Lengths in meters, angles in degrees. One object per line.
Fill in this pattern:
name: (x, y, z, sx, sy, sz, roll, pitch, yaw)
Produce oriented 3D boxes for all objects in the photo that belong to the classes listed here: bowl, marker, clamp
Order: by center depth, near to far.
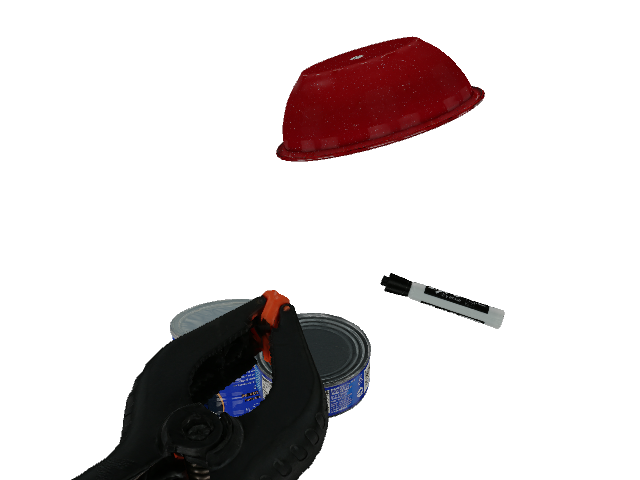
clamp: (-0.037, 0.088, 0.393, 0.120, 0.039, 0.171, 24, 49, 17)
bowl: (0.036, -0.111, 0.793, 0.162, 0.055, 0.162, -16, 15, 4)
marker: (0.116, 0.057, 1.026, 0.121, 0.020, 0.020, 19, 1, 3)

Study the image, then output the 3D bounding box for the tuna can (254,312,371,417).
tuna can: (-0.006, 0.091, 0.780, 0.086, 0.034, 0.086, -1, 32, 0)

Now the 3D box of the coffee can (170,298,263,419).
coffee can: (-0.079, 0.136, 0.976, 0.103, 0.140, 0.103, -4, 17, 1)
